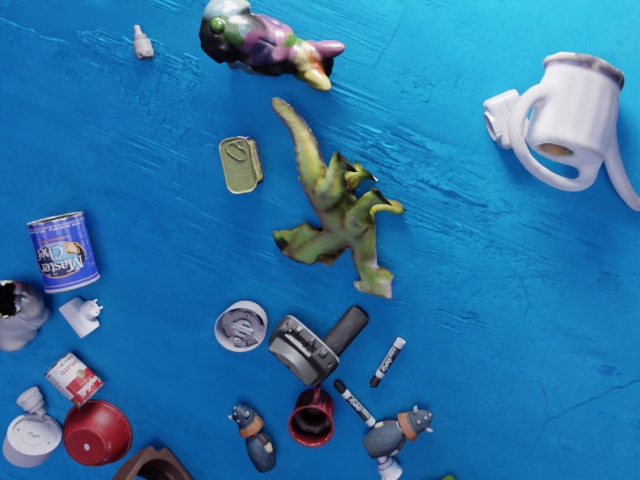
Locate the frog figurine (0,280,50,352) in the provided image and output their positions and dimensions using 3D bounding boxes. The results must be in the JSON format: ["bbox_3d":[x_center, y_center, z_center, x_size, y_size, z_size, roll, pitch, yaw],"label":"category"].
[{"bbox_3d":[-0.638,0.164,1.086,0.137,0.126,0.155,-4,138,-2],"label":"frog figurine"}]

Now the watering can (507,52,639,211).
[{"bbox_3d":[0.465,-0.185,0.891,0.346,0.104,0.225,17,88,-24],"label":"watering can"}]

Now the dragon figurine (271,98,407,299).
[{"bbox_3d":[0.003,-0.049,0.972,0.410,0.124,0.240,42,110,-2],"label":"dragon figurine"}]
